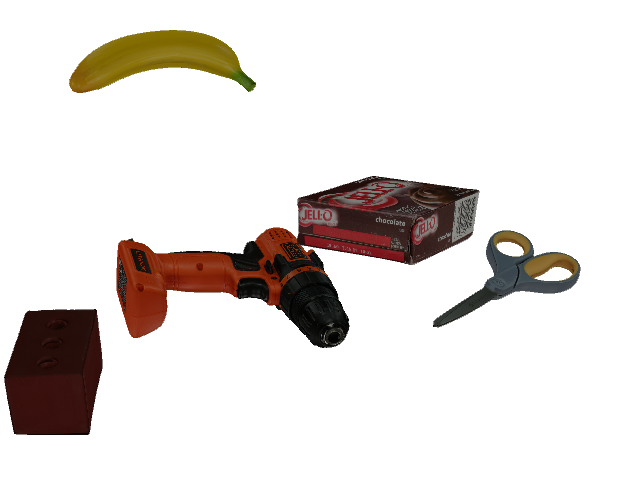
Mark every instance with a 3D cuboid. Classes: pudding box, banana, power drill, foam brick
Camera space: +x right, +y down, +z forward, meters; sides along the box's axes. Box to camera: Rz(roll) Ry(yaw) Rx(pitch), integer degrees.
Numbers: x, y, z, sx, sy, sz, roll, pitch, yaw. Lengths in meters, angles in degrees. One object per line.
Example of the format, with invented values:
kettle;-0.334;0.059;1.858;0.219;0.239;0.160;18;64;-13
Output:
pudding box;0.049;-0.017;0.752;0.090;0.039;0.113;11;14;29
banana;-0.160;-0.180;1.062;0.197;0.070;0.037;-7;-39;-30
power drill;-0.081;0.046;0.953;0.187;0.057;0.184;-1;24;-20
foam brick;-0.183;0.091;0.740;0.053;0.051;0.078;-1;31;-4

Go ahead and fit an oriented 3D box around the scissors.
scissors;0.149;0.030;0.950;0.201;0.016;0.096;-10;39;-35
